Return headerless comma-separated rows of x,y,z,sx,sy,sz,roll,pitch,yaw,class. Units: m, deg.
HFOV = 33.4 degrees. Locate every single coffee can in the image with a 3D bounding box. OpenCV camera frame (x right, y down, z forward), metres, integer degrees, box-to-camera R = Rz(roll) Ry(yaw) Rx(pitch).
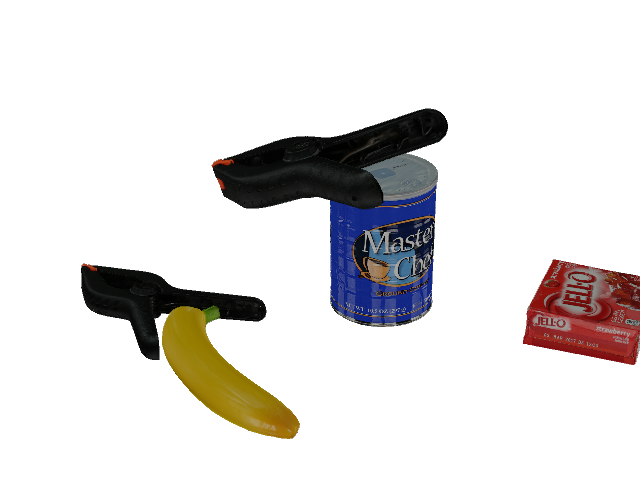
0.059,-0.003,1.030,0.103,0.140,0.103,-1,27,0,coffee can

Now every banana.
-0.083,0.097,0.847,0.069,0.037,0.198,-9,29,-22,banana

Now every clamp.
-0.185,0.067,1.112,0.210,0.036,0.164,15,20,29,clamp
-0.006,-0.046,0.728,0.172,0.039,0.120,-11,17,27,clamp

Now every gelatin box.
0.183,0.046,0.720,0.073,0.030,0.089,11,24,21,gelatin box
